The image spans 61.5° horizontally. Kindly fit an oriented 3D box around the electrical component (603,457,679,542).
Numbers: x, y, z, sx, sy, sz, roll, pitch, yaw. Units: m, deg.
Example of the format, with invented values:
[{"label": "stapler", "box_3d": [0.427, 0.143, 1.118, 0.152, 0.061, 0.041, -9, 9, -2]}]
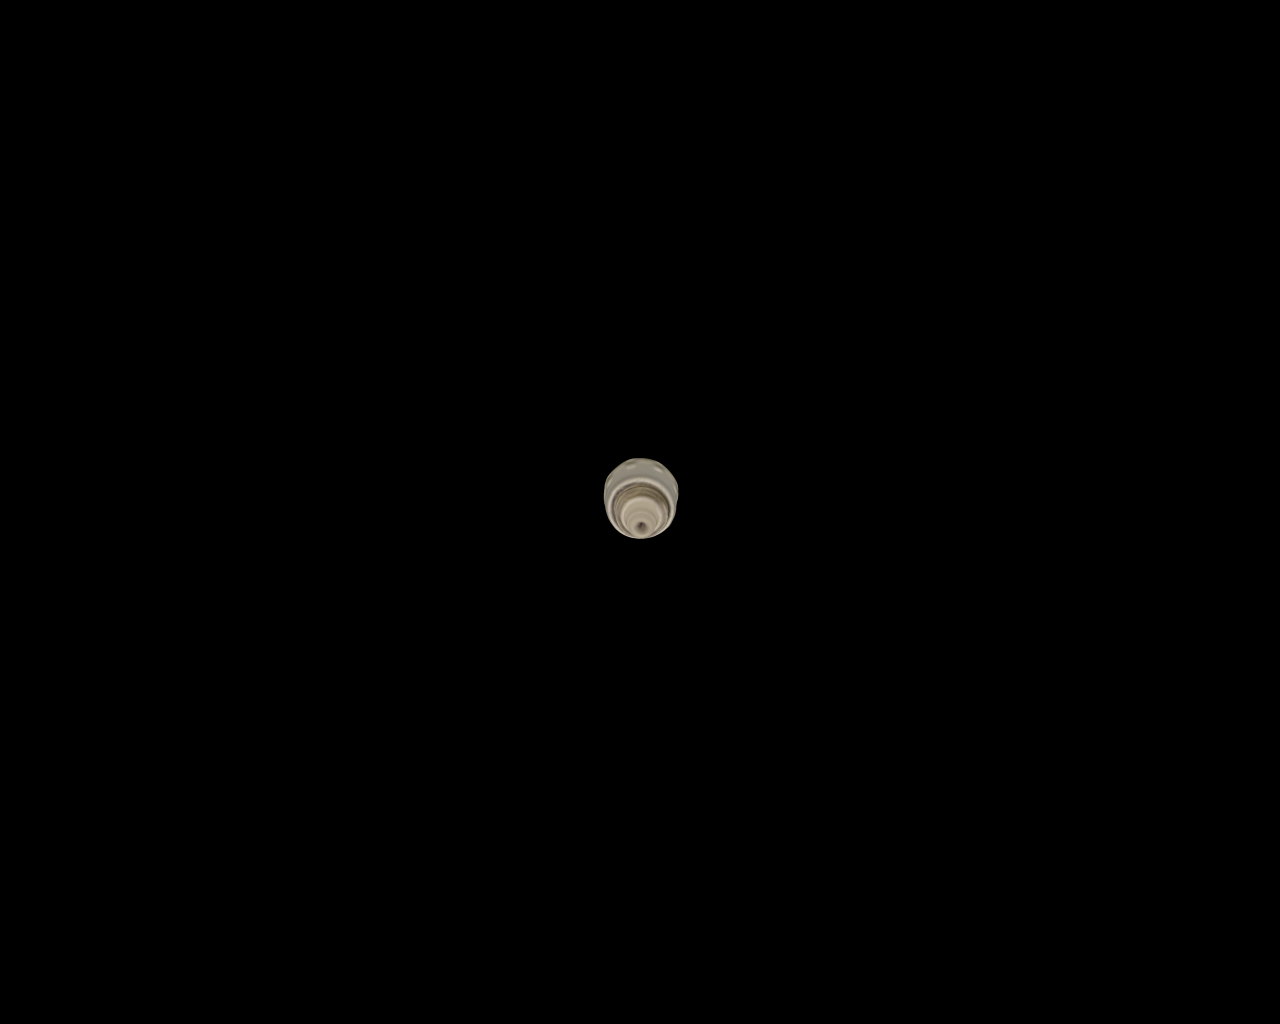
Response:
[{"label": "electrical component", "box_3d": [0.001, -0.003, 0.650, 0.048, 0.048, 0.062, 0, 23, 0]}]
